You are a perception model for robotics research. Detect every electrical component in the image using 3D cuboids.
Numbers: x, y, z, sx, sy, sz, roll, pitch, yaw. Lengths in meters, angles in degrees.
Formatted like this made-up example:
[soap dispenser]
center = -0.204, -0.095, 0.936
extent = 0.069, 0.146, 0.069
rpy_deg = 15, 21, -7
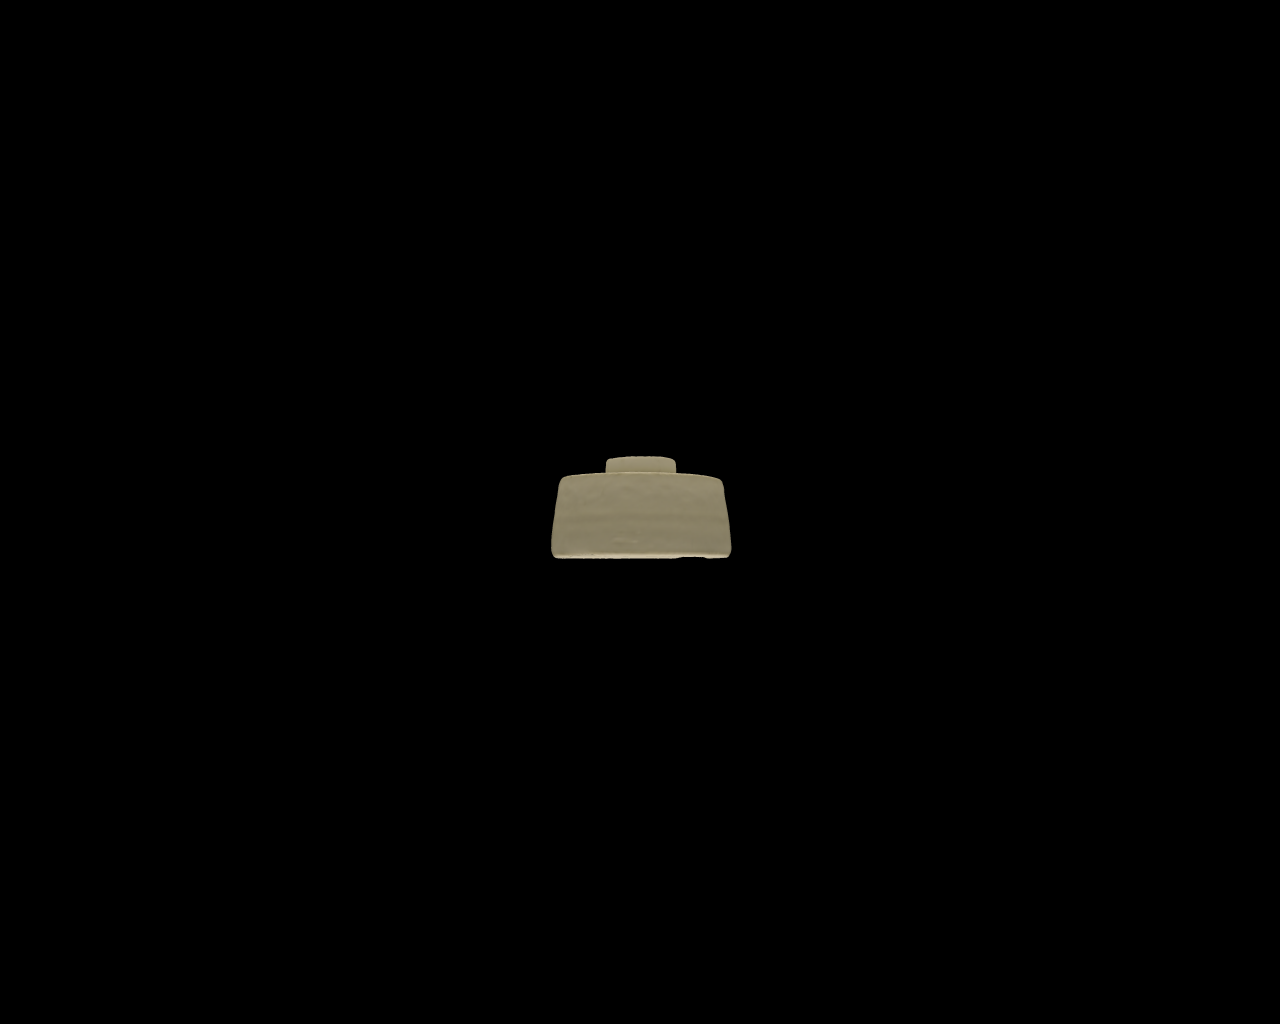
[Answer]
[electrical component]
center = 0.001, -0.003, 0.650
extent = 0.108, 0.060, 0.108
rpy_deg = 0, -3, 0
